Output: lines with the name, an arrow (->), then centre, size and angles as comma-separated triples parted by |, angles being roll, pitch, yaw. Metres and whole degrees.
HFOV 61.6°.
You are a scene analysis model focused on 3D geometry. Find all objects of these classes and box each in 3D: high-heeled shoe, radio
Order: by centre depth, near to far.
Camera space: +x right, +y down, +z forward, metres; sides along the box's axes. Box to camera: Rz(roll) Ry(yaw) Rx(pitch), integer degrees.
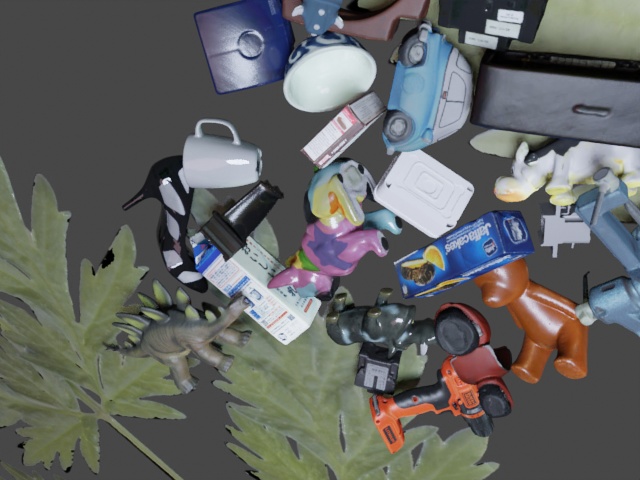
radio -> 0.292, -0.162, 0.603 | 0.230, 0.131, 0.073 | 12, 121, 12
high-heeled shoe -> -0.217, -0.025, 0.907 | 0.145, 0.086, 0.248 | -32, 126, 0

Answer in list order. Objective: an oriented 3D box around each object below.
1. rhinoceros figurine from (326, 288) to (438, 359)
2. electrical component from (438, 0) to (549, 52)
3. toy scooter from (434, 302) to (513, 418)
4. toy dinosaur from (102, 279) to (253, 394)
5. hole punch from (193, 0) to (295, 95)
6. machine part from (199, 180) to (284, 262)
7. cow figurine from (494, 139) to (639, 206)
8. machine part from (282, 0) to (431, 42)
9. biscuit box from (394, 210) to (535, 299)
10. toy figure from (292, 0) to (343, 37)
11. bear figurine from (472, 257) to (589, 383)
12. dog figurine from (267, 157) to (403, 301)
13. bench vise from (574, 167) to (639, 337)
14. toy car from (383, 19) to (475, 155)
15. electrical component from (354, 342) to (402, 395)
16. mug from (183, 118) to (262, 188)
rhinoceros figurine -> 0.099, 0.142, 0.875 | 0.190, 0.073, 0.112 | -3, 116, 20
electrical component -> 0.193, -0.274, 0.591 | 0.115, 0.058, 0.134 | 22, 153, 18
toy scooter -> 0.244, 0.168, 0.822 | 0.075, 0.135, 0.184 | -31, 87, 31
toy dinosaur -> -0.275, 0.177, 0.990 | 0.198, 0.105, 0.471 | 47, 133, -11
hole punch -> -0.095, -0.258, 0.707 | 0.116, 0.092, 0.142 | -7, 113, 17
machine part -> -0.117, -0.038, 0.830 | 0.139, 0.039, 0.084 | -42, 80, 1
cow figurine -> 0.303, -0.096, 0.668 | 0.168, 0.068, 0.098 | -3, 74, 21
machine part -> 0.041, -0.344, 0.612 | 0.201, 0.087, 0.201 | 16, 121, 9
biscuit box -> 0.189, 0.024, 0.735 | 0.202, 0.063, 0.059 | -38, 59, 52
toy figure -> 0.017, -0.293, 0.565 | 0.064, 0.058, 0.154 | 30, 128, 7
bear figurine -> 0.281, 0.093, 0.756 | 0.196, 0.132, 0.120 | 38, 150, -12
dog figurine -> -0.002, -0.002, 0.810 | 0.219, 0.108, 0.191 | -27, 108, 32
bench vise -> 0.372, 0.013, 0.627 | 0.240, 0.129, 0.224 | 40, 141, -18
toy car -> 0.137, -0.180, 0.664 | 0.103, 0.109, 0.161 | 14, 117, 4
electrical component -> 0.099, 0.238, 0.945 | 0.075, 0.048, 0.119 | 15, 120, 10
mug -> -0.142, -0.128, 0.805 | 0.107, 0.081, 0.109 | 5, 116, 2
